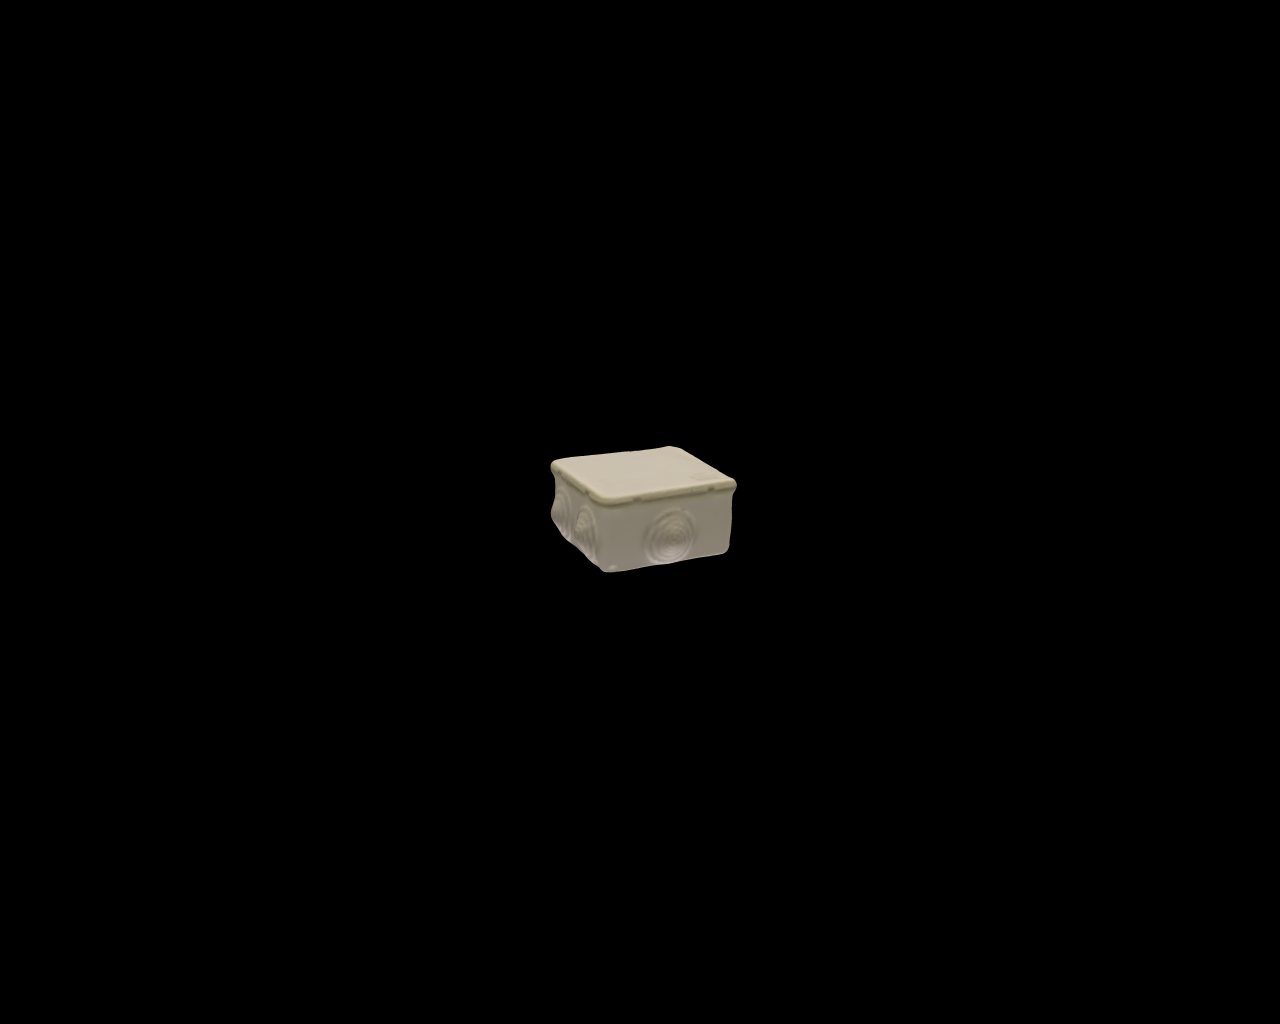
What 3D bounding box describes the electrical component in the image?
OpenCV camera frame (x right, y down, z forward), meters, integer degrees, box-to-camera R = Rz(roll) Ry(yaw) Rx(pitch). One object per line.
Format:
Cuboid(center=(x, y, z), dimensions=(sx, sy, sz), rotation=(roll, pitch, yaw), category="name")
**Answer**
Cuboid(center=(0.001, -0.003, 0.650), dimensions=(0.100, 0.048, 0.100), rotation=(-8, 20, -22), category="electrical component")
